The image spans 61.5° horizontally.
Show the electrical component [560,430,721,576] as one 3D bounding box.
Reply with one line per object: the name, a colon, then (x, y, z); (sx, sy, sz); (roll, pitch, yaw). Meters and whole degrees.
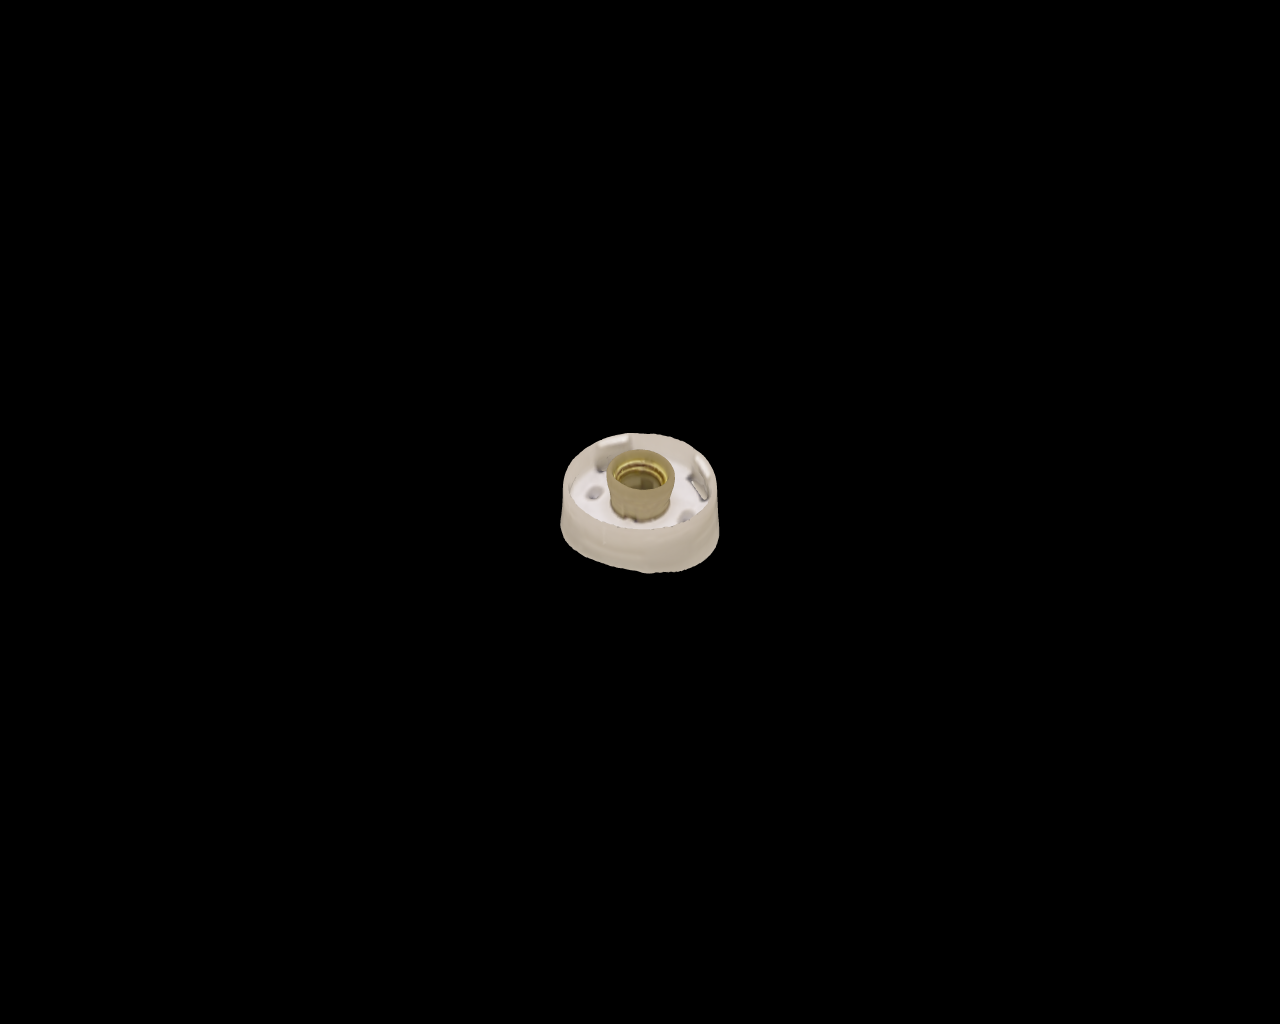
electrical component: (0.001, -0.003, 0.650); (0.099, 0.064, 0.099); (0, 43, 0)
